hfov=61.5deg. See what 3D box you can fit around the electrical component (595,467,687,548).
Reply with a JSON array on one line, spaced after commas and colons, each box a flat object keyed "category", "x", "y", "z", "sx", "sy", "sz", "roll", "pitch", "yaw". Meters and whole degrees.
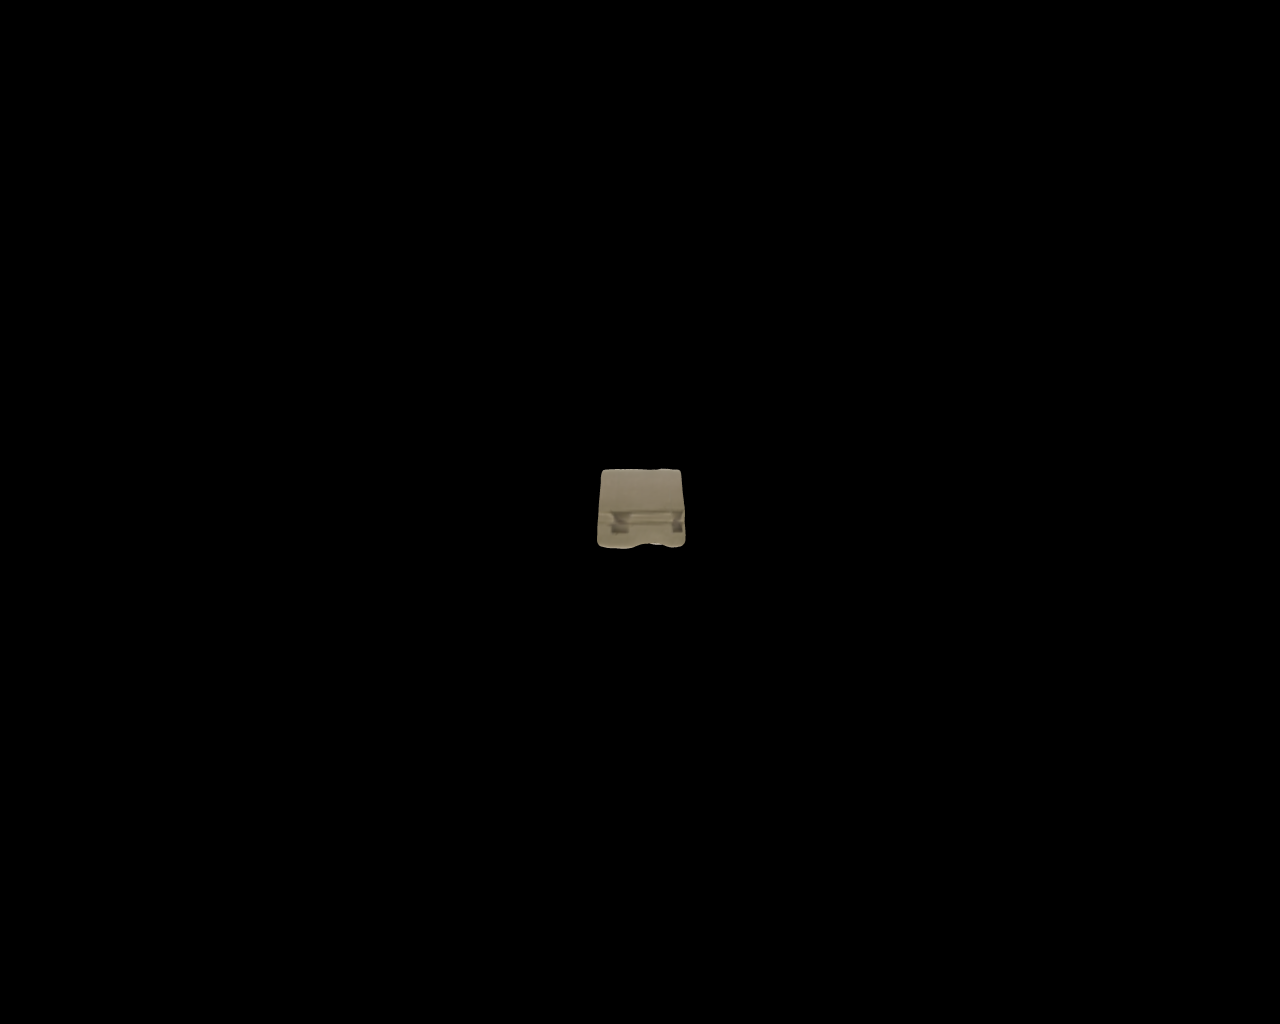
[{"category": "electrical component", "x": 0.001, "y": -0.003, "z": 0.650, "sx": 0.055, "sy": 0.047, "sz": 0.055, "roll": 0, "pitch": 0, "yaw": 0}]
